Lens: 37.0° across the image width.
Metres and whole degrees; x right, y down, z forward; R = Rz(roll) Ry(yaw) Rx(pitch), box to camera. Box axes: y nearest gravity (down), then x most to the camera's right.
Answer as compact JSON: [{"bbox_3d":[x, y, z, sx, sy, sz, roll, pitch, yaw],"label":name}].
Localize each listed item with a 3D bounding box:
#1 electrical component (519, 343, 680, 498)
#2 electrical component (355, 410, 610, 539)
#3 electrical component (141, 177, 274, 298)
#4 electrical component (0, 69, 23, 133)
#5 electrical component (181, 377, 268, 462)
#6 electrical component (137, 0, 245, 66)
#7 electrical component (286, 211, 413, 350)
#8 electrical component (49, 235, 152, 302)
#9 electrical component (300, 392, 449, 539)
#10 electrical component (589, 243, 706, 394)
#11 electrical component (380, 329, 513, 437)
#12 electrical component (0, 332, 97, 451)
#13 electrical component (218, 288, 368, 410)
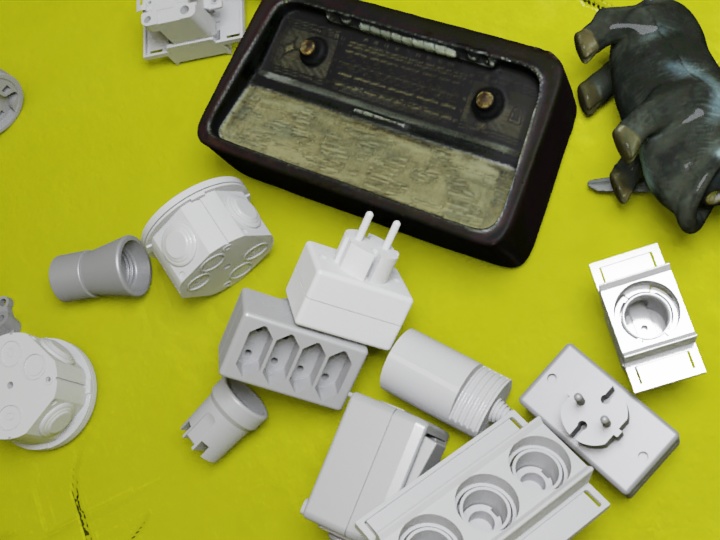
[{"bbox_3d":[0.137,0.085,0.623,0.083,0.076,0.047,42,90,23],"label":"electrical component"},{"bbox_3d":[0.068,0.145,0.610,0.121,0.063,0.079,-30,58,-25],"label":"electrical component"},{"bbox_3d":[-0.103,-0.022,0.728,0.080,0.080,0.051,-36,73,6],"label":"electrical component"},{"bbox_3d":[-0.299,-0.138,0.835,0.047,0.055,0.055,37,89,26],"label":"electrical component"},{"bbox_3d":[-0.091,0.099,0.713,0.046,0.040,0.040,-46,67,8],"label":"electrical component"},{"bbox_3d":[-0.128,-0.186,0.788,0.081,0.064,0.042,-8,72,16],"label":"electrical component"},{"bbox_3d":[0.000,0.000,0.670,0.066,0.047,0.076,18,110,-20],"label":"electrical component"},{"bbox_3d":[-0.188,0.002,0.769,0.065,0.044,0.044,-10,73,20],"label":"electrical component"},{"bbox_3d":[0.012,0.132,0.658,0.061,0.062,0.096,20,82,22],"label":"electrical component"},{"bbox_3d":[0.168,0.031,0.634,0.042,0.064,0.081,-18,70,8],"label":"electrical component"},{"bbox_3d":[0.058,0.073,0.669,0.081,0.043,0.043,27,85,22],"label":"electrical component"},{"bbox_3d":[-0.231,0.084,0.754,0.080,0.051,0.080,-5,74,17],"label":"electrical component"},{"bbox_3d":[-0.045,0.043,0.699,0.083,0.075,0.047,19,110,-16],"label":"electrical component"}]
